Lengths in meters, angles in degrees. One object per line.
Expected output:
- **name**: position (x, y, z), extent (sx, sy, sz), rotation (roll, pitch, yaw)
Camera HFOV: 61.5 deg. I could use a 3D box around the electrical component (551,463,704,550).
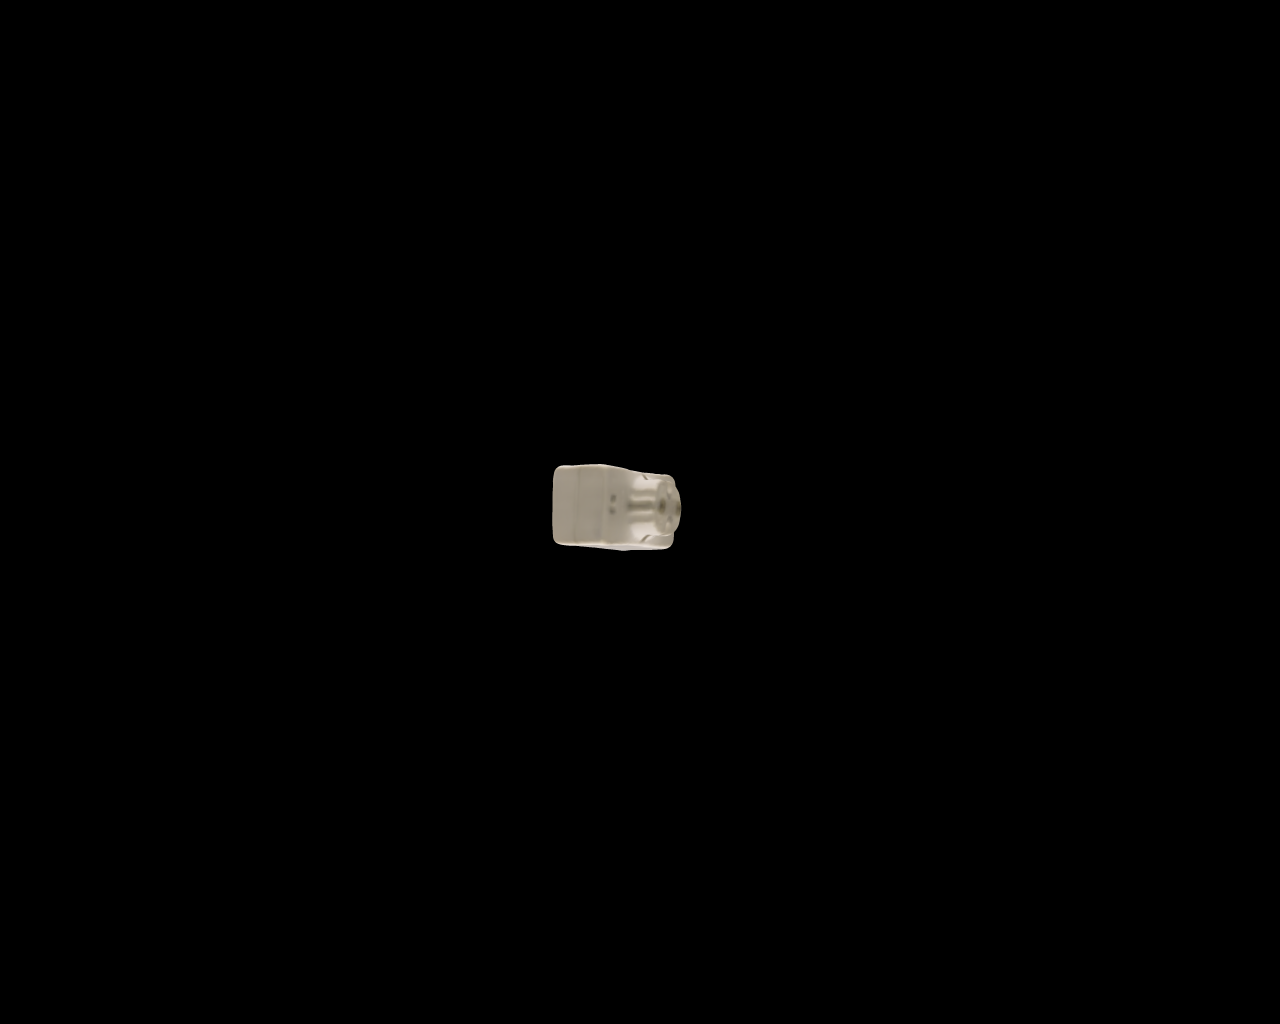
- **electrical component**: position (0.001, -0.003, 0.650), extent (0.076, 0.047, 0.083), rotation (-3, -5, 32)
